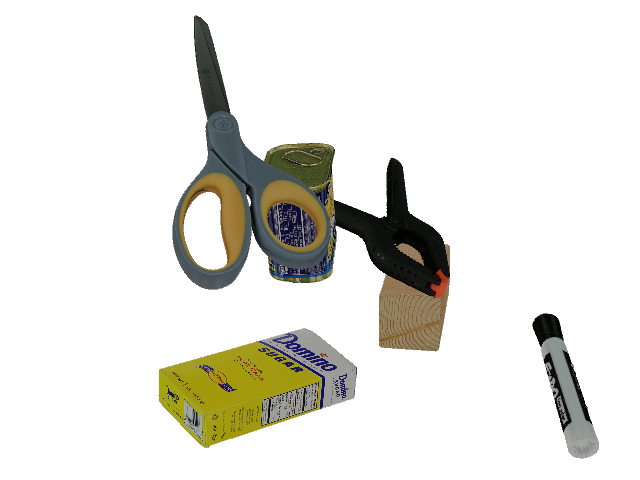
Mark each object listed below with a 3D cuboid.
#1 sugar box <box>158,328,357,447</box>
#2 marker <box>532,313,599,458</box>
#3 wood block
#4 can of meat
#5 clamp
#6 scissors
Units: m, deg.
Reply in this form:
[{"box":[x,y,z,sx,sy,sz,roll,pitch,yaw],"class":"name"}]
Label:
[{"box":[-0.061,0.141,1.055,0.175,0.048,0.093,-16,32,-32],"class":"sugar box"},{"box":[0.158,0.090,0.697,0.020,0.020,0.121,0,37,-2],"class":"marker"},{"box":[0.147,0.082,1.637,0.091,0.090,0.206,3,22,10],"class":"wood block"},{"box":[-0.016,-0.023,0.874,0.057,0.084,0.102,-2,25,6],"class":"can of meat"},{"box":[0.071,-0.012,1.243,0.164,0.036,0.210,-13,51,-27],"class":"clamp"},{"box":[-0.039,-0.056,0.624,0.096,0.201,0.016,8,-37,-5],"class":"scissors"}]
